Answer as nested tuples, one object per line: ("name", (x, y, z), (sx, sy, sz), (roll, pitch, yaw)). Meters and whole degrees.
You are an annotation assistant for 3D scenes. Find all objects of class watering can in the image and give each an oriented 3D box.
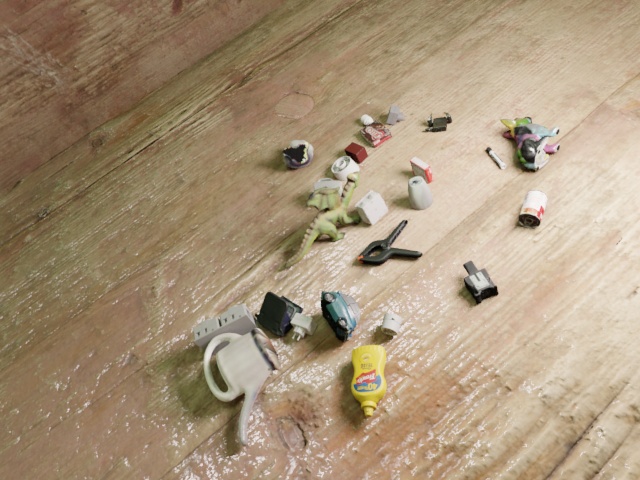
("watering can", (-0.218, 0.407, 1.534), (0.225, 0.102, 0.354), (-33, 54, -5))

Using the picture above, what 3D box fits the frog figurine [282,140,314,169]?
("frog figurine", (-0.094, -0.368, 2.206), (0.137, 0.122, 0.160), (-37, 8, 3))

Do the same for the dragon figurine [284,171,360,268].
("dragon figurine", (0.005, -0.090, 1.788), (0.414, 0.237, 0.124), (-42, 50, -17))
